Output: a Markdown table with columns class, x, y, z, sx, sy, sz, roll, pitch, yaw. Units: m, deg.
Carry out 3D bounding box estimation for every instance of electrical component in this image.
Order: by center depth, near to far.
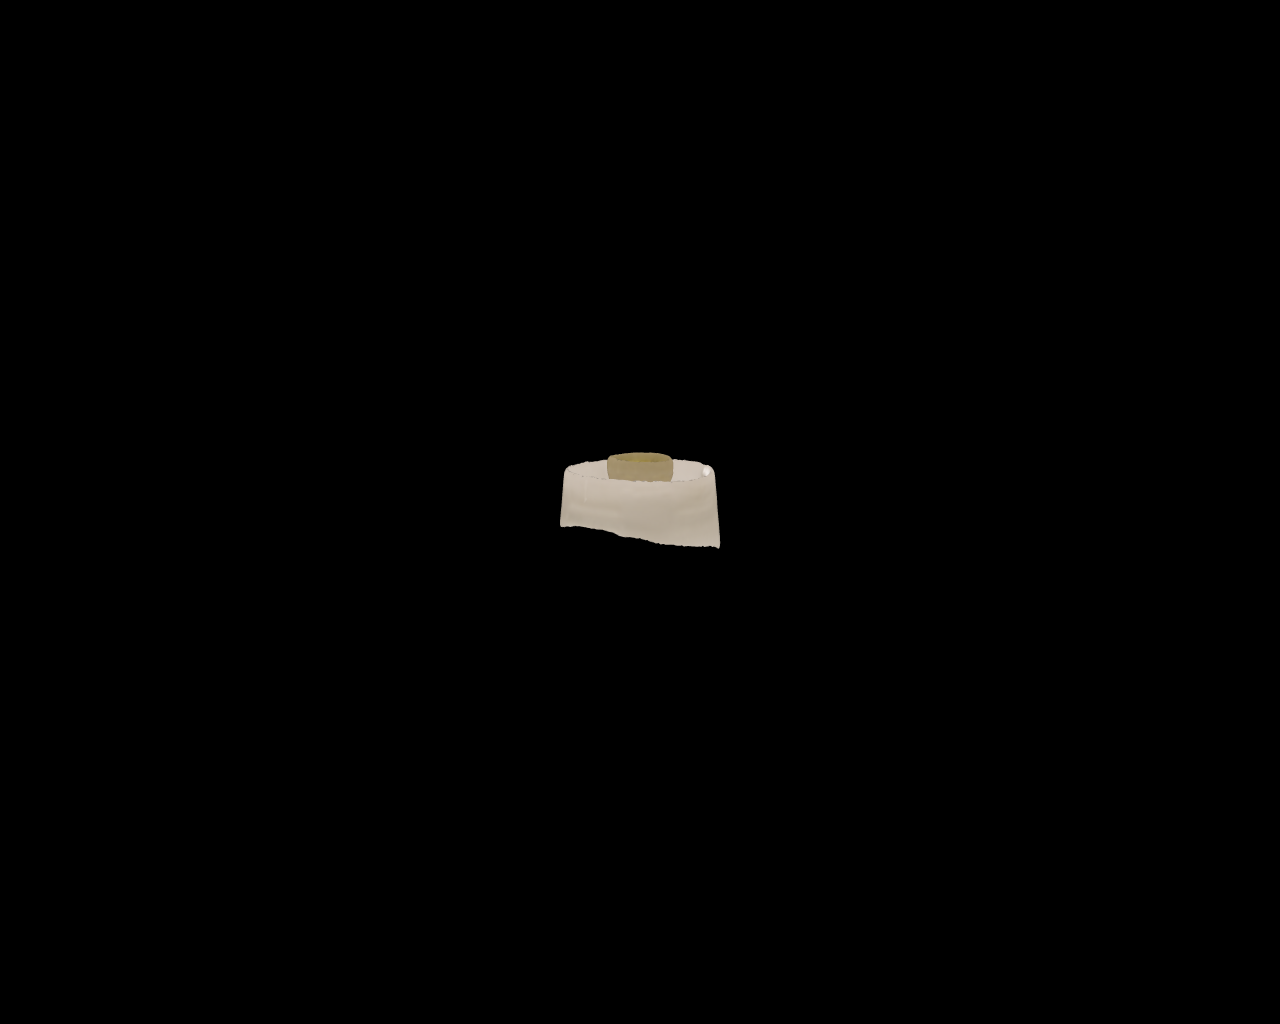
| class | x | y | z | sx | sy | sz | roll | pitch | yaw |
| --- | --- | --- | --- | --- | --- | --- | --- | --- | --- |
| electrical component | 0.001 | -0.003 | 0.650 | 0.099 | 0.064 | 0.099 | 0 | 11 | 0 |
